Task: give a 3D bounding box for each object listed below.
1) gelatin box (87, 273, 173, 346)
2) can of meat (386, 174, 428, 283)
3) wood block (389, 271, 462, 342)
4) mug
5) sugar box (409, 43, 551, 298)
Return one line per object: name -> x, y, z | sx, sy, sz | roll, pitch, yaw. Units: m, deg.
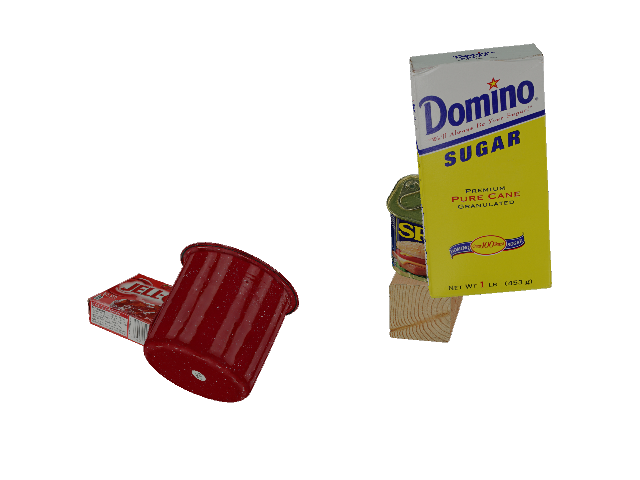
gelatin box -> -0.162, 0.066, 1.003 | 0.089, 0.030, 0.073 | 18, 27, 28
can of meat -> 0.113, -0.004, 0.980 | 0.102, 0.084, 0.057 | 16, 50, 19
wood block -> 0.168, 0.068, 1.629 | 0.091, 0.090, 0.206 | 4, 22, 14
mug -> -0.082, 0.061, 0.761 | 0.117, 0.081, 0.093 | -3, -38, 41
sugar box -> 0.117, -0.049, 0.777 | 0.093, 0.176, 0.048 | -6, 22, 4
